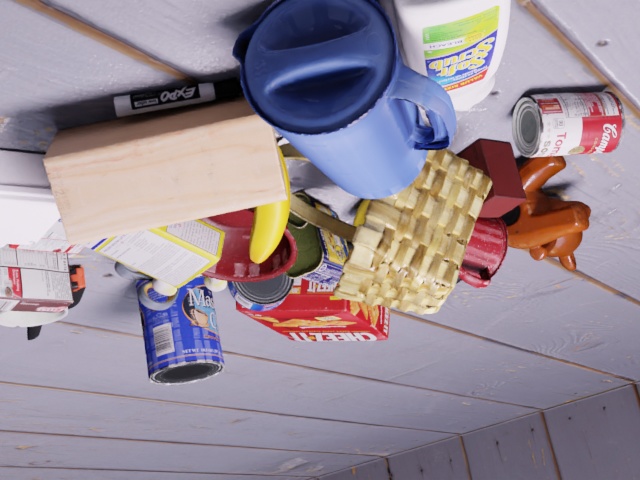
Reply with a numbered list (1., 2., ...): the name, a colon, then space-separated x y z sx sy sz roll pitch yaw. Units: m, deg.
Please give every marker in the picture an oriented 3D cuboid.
1. marker: -0.130 -0.133 0.991 0.121 0.020 0.020 -10 159 -5

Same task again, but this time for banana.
1. banana: -0.065 -0.060 1.101 0.070 0.037 0.198 -12 127 9

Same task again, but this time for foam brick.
1. foam brick: 0.198 -0.071 1.247 0.051 0.078 0.053 5 154 -34

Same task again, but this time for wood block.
1. wood block: -0.141 -0.070 1.003 0.206 0.090 0.091 -12 -157 0

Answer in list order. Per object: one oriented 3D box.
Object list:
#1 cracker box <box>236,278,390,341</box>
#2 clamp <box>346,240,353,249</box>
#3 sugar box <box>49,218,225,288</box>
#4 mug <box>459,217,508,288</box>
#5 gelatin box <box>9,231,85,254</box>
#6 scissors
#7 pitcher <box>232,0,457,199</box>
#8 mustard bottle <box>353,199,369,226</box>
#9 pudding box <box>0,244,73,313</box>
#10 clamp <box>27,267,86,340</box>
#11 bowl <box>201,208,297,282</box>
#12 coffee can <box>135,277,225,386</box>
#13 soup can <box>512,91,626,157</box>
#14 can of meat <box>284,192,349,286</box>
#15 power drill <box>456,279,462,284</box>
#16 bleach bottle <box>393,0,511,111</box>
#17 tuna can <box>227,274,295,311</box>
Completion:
1. cracker box: -0.005 0.095 1.529 0.164 0.072 0.213 -1 163 20
2. clamp: 0.024 0.015 1.411 0.171 0.039 0.120 7 171 -6
3. sugar box: -0.202 -0.013 1.154 0.176 0.048 0.094 30 140 -26
4. mug: 0.167 0.010 1.272 0.081 0.117 0.093 16 132 -34
5. gelatin box: -0.295 -0.015 1.199 0.089 0.030 0.073 6 152 -39
6. scissors: -0.171 0.057 1.377 0.201 0.096 0.016 10 131 -39
7. pitcher: 0.036 -0.116 0.963 0.145 0.149 0.242 -29 160 7
8. mustard bottle: 0.144 -0.030 1.354 0.191 0.058 0.096 0 149 -28
9. pudding box: -0.342 0.034 1.214 0.113 0.090 0.039 7 151 -39
10. clamp: -0.377 0.086 1.407 0.210 0.036 0.164 -22 158 24
11. bowl: -0.103 -0.016 1.220 0.162 0.055 0.162 5 146 3
12. coffee can: -0.188 0.114 1.433 0.102 0.140 0.103 -10 159 -4
13. soup can: 0.269 -0.126 1.158 0.102 0.068 0.069 -4 158 -16
14. can of meat: -0.009 0.002 1.295 0.058 0.102 0.083 -23 159 24
15. power drill: 0.178 0.019 1.501 0.184 0.057 0.188 -7 159 -13
16. bleach bottle: 0.126 -0.179 0.952 0.102 0.068 0.250 -14 162 8
17. tuna can: -0.078 0.050 1.404 0.086 0.086 0.034 -5 160 -17
